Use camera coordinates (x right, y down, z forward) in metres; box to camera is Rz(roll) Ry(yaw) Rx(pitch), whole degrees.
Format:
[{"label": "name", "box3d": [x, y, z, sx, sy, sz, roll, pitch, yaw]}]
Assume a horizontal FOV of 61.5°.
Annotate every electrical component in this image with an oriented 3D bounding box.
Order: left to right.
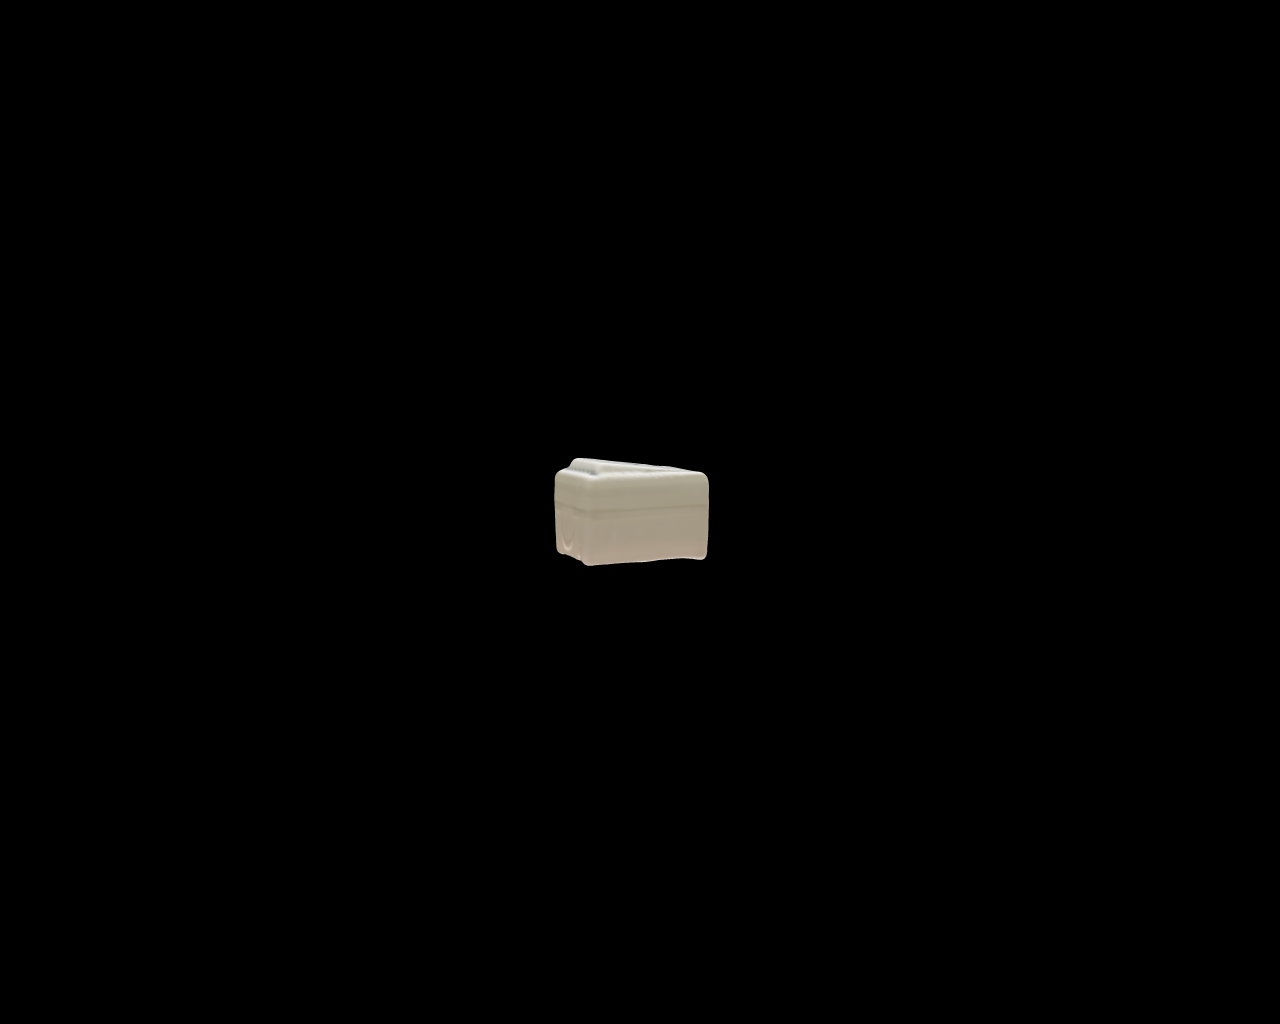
[{"label": "electrical component", "box3d": [0.001, -0.003, 0.650, 0.096, 0.061, 0.062, -3, 8, -22]}]
